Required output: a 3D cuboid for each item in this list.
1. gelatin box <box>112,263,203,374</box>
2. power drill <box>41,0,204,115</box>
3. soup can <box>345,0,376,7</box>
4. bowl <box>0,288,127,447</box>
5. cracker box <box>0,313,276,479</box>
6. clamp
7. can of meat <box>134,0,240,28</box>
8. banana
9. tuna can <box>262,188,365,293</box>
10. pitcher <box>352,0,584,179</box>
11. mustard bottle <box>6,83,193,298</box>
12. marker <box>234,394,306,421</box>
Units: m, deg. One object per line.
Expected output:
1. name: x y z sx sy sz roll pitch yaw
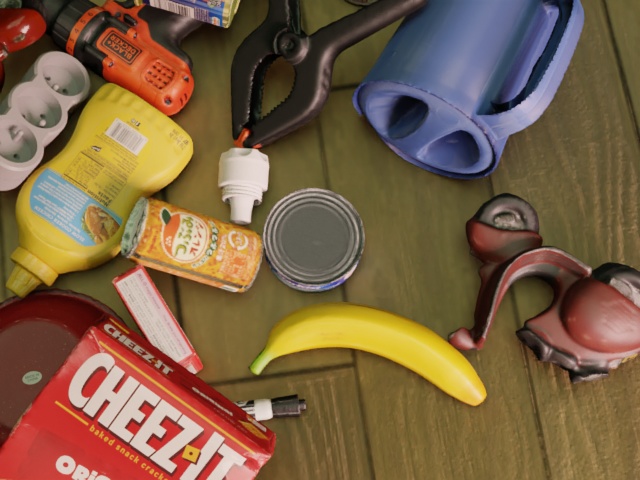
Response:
1. gelatin box: -0.131 0.069 0.863 0.030 0.073 0.089 -32 78 -10
2. power drill: -0.153 -0.225 0.955 0.184 0.057 0.187 36 78 6
3. soup can: 0.045 -0.260 0.947 0.068 0.102 0.068 1 74 -2
4. bowl: -0.225 0.112 0.858 0.162 0.055 0.162 0 75 -2
5. cracker box: -0.160 0.189 0.789 0.164 0.072 0.214 36 93 -4
6. clamp: -0.009 -0.164 0.899 0.165 0.036 0.210 28 105 21
7. can of meat: -0.103 -0.237 0.901 0.084 0.057 0.102 17 77 -1
8. banana: 0.043 0.090 0.887 0.198 0.037 0.069 8 93 1
9. tuna can: -0.006 0.001 0.908 0.086 0.034 0.086 1 74 -2
10. pitcher: 0.146 -0.182 0.913 0.149 0.145 0.242 27 72 8
11. mustard bottle: -0.197 -0.033 0.897 0.096 0.058 0.191 35 76 1
12. marker: -0.072 0.141 0.874 0.121 0.020 0.020 -6 75 -4
